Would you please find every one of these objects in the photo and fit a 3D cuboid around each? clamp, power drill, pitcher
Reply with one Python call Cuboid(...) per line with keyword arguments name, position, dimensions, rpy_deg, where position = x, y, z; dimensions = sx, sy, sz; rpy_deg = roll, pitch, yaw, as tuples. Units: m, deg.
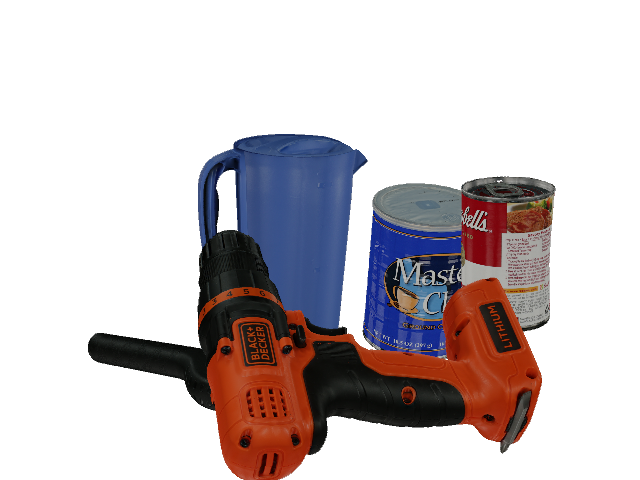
Cuboid(name="clamp", position=(-0.076, 0.102, 0.907), dimensions=(0.164, 0.036, 0.210), rpy_deg=(-14, 22, -40))
Cuboid(name="power drill", position=(0.022, 0.060, 0.631), dimensions=(0.187, 0.057, 0.184), rpy_deg=(0, 41, -13))
Cuboid(name="pitcher", position=(-0.041, 0.008, 1.173), dimensions=(0.149, 0.243, 0.144), rpy_deg=(8, 16, 21))

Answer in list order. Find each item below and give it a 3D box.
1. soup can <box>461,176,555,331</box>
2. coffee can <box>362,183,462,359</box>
Cuboid(name="soup can", position=(0.138, 0.009, 0.793), dimensions=(0.068, 0.102, 0.068), rpy_deg=(-2, 17, 0))
Cuboid(name="coffee can", position=(0.096, 0.029, 1.015), dimensions=(0.103, 0.140, 0.103), rpy_deg=(3, 24, -1))
